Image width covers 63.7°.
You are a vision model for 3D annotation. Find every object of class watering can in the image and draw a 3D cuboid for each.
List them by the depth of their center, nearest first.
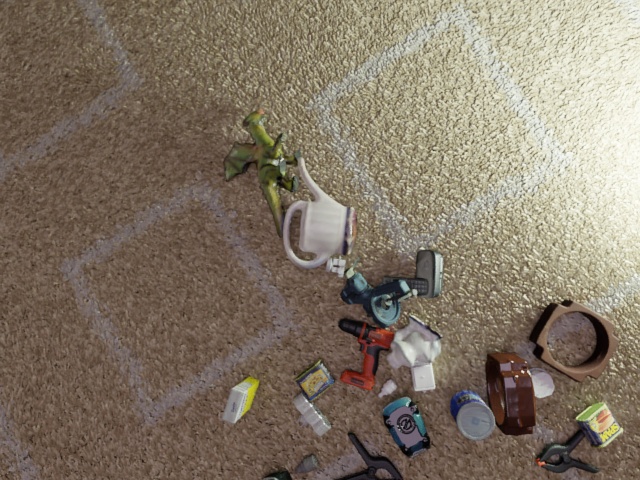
[{"bbox_3d":[0.005,-0.080,1.588,0.224,0.350,0.103,6,-9,0],"label":"watering can"}]

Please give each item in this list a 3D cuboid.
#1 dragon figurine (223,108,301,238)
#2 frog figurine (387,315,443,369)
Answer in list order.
[{"bbox_3d":[-0.198,-0.222,1.646,0.243,0.411,0.122,6,-2,24],"label":"dragon figurine"},{"bbox_3d":[0.274,0.319,1.518,0.138,0.160,0.122,36,-4,11],"label":"frog figurine"}]
